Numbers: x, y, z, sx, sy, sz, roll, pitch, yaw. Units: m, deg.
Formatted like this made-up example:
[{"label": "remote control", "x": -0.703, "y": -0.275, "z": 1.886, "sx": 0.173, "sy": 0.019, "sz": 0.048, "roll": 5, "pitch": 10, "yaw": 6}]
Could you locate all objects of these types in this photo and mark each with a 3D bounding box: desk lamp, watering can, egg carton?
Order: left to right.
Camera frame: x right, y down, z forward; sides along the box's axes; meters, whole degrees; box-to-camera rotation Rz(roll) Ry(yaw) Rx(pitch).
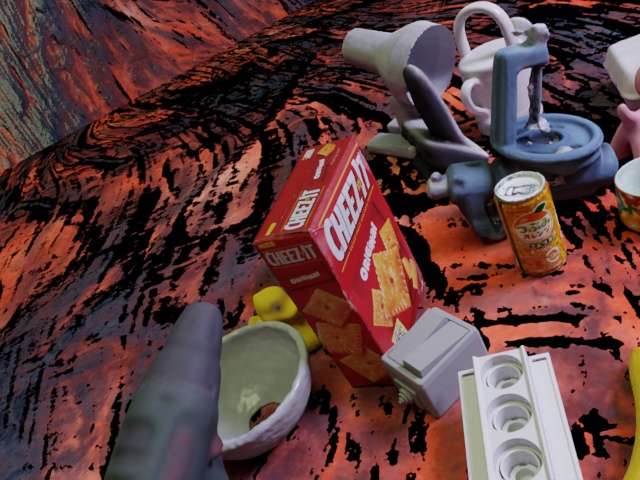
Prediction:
[{"label": "desk lamp", "x": 0.129, "y": -0.241, "z": 0.916, "sx": 0.118, "sy": 0.214, "sz": 0.202, "roll": -43, "pitch": 33, "yaw": -20}, {"label": "watering can", "x": 0.261, "y": -0.267, "z": 0.859, "sx": 0.100, "sy": 0.194, "sz": 0.173, "roll": -7, "pitch": 38, "yaw": 34}, {"label": "egg carton", "x": 0.448, "y": -0.229, "z": 0.767, "sx": 0.107, "sy": 0.070, "sz": 0.150, "roll": -17, "pitch": 33, "yaw": 21}]

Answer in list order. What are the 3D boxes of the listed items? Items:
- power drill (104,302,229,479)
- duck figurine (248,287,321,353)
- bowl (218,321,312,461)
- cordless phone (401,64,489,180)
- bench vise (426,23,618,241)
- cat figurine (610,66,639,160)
[{"label": "power drill", "x": -0.088, "y": 0.195, "z": 0.466, "sx": 0.075, "sy": 0.209, "sz": 0.230, "roll": -14, "pitch": 34, "yaw": 26}, {"label": "duck figurine", "x": -0.051, "y": 0.094, "z": 0.703, "sx": 0.104, "sy": 0.086, "sz": 0.077, "roll": -9, "pitch": 37, "yaw": 32}, {"label": "bowl", "x": -0.073, "y": 0.172, "z": 0.618, "sx": 0.167, "sy": 0.075, "sz": 0.167, "roll": -22, "pitch": 32, "yaw": 14}, {"label": "cordless phone", "x": 0.160, "y": -0.181, "z": 0.829, "sx": 0.094, "sy": 0.185, "sz": 0.147, "roll": -30, "pitch": 31, "yaw": 1}, {"label": "bench vise", "x": 0.217, "y": -0.111, "z": 0.642, "sx": 0.207, "sy": 0.220, "sz": 0.121, "roll": -32, "pitch": 31, "yaw": -3}, {"label": "cat figurine", "x": 0.395, "y": -0.168, "z": 0.676, "sx": 0.128, "sy": 0.118, "sz": 0.067, "roll": -38, "pitch": 31, "yaw": -12}]
